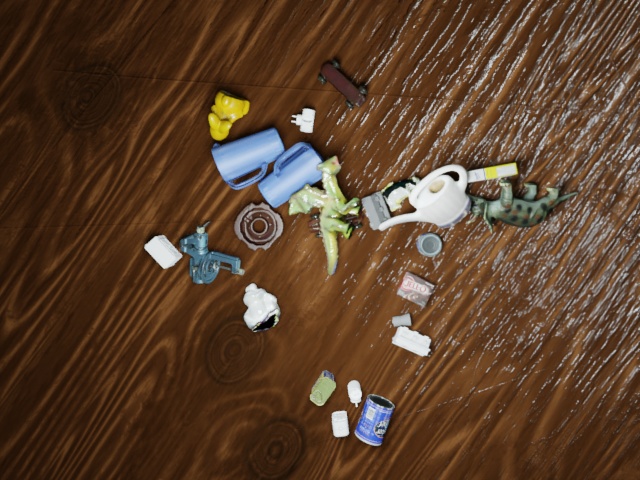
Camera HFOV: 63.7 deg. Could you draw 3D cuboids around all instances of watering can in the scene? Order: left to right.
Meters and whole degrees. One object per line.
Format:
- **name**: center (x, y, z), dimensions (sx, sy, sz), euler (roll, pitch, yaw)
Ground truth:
- **watering can**: center (0.383, -0.114, 1.789), dimensions (0.344, 0.106, 0.221), euler (-43, 125, 16)

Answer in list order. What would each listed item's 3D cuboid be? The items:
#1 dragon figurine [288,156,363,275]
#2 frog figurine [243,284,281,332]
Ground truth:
- **dragon figurine**: center (0.005, -0.089, 1.776), dimensions (0.243, 0.123, 0.404), euler (24, 109, 8)
- **frog figurine**: center (-0.221, 0.242, 1.849), dimensions (0.136, 0.121, 0.162), euler (-47, 55, 10)
